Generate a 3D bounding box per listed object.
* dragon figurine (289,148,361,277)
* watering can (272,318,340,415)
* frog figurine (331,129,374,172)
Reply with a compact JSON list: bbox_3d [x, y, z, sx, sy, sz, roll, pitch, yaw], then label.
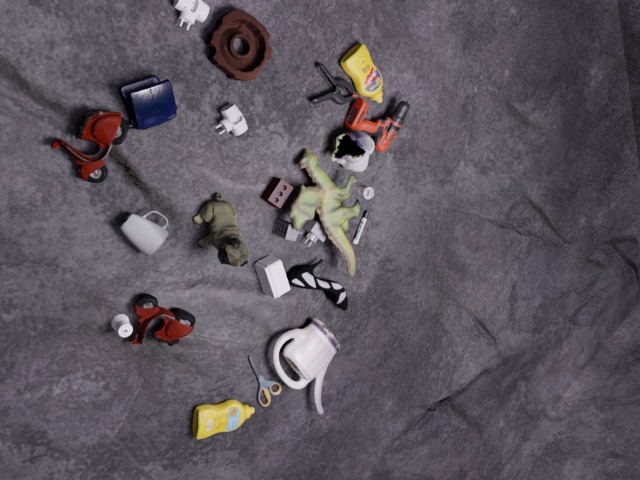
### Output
[{"bbox_3d":[0.005,-0.079,1.571,0.243,0.411,0.121,-4,-3,-34],"label":"dragon figurine"},{"bbox_3d":[-0.022,0.405,1.698,0.227,0.342,0.104,-44,31,-19],"label":"watering can"},{"bbox_3d":[0.110,-0.280,1.625,0.136,0.124,0.159,-27,-13,20],"label":"frog figurine"}]
